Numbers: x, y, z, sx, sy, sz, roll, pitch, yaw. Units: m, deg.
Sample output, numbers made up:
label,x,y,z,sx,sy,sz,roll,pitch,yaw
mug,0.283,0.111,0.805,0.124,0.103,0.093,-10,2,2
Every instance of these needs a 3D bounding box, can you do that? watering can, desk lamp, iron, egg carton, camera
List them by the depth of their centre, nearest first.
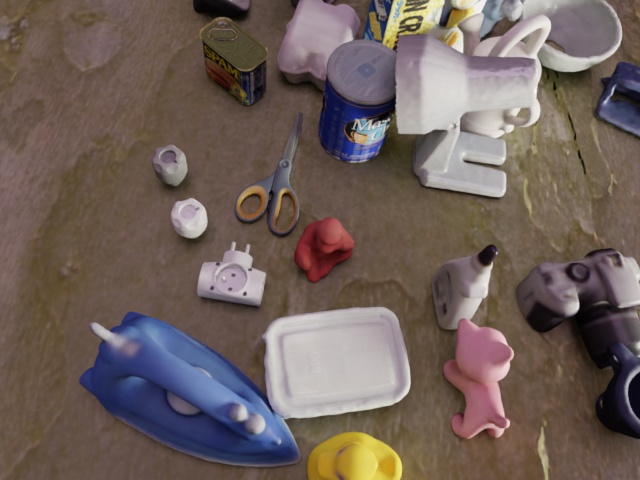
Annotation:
label,x,y,z,sx,sy,sz,roll,pitch,yaw
iron,-0.130,0.163,0.606,0.258,0.141,0.119,27,65,6
camera,0.344,0.089,0.715,0.143,0.101,0.136,-8,66,-10
desk lamp,0.180,-0.165,0.752,0.203,0.213,0.118,9,65,-2
watering can,0.251,-0.242,0.806,0.172,0.194,0.101,38,67,11
egg carton,-0.002,-0.303,0.875,0.107,0.069,0.150,15,65,1

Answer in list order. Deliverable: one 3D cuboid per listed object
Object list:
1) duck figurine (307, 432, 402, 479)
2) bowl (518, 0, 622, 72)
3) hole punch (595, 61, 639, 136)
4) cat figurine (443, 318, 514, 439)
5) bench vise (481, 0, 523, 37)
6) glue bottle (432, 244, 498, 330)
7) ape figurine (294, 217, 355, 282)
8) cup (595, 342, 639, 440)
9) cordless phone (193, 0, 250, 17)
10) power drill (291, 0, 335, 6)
label,x,y,z,sx,sy,sz,roll,pitch,yaw
duck figurine,0.040,0.244,0.617,0.104,0.086,0.077,4,65,-4
bowl,0.391,-0.331,0.929,0.167,0.075,0.167,2,65,-5
hole punch,0.497,-0.231,0.885,0.108,0.091,0.101,26,65,6
cat figurine,0.189,0.157,0.657,0.067,0.118,0.128,-4,66,-8
bench vise,0.238,-0.436,0.880,0.207,0.220,0.121,28,65,7
glue bottle,0.174,0.047,0.675,0.037,0.173,0.078,-1,65,-6
ape figurine,0.007,0.003,0.722,0.078,0.092,0.076,0,65,-6
cup,0.362,0.184,0.676,0.092,0.095,0.117,-23,70,-15
cordless phone,-0.153,-0.450,0.863,0.094,0.185,0.147,-3,65,-7
power drill,0.009,-0.470,0.877,0.075,0.208,0.230,35,66,10
